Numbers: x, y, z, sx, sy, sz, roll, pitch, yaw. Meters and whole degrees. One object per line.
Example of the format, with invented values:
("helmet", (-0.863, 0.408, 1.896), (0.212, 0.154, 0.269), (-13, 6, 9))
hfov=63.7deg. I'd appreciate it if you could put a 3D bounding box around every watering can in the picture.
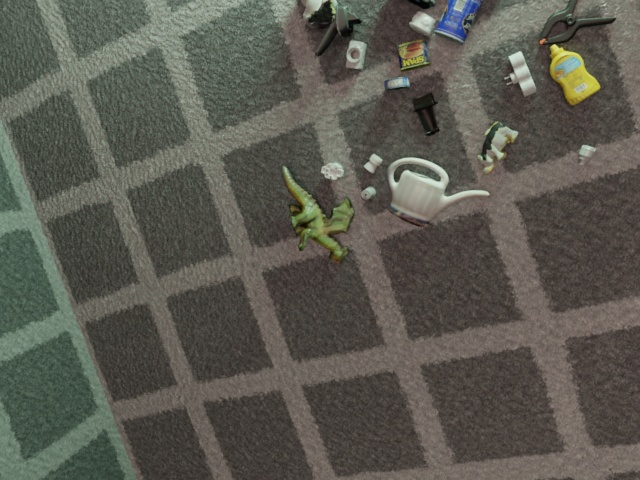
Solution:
("watering can", (0.379, -0.145, 1.770), (0.349, 0.105, 0.221), (26, 108, 14))

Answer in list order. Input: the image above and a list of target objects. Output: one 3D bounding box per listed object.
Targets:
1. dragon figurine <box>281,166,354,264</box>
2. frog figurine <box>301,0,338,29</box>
("dragon figurine", (0.006, -0.097, 1.932), (0.242, 0.123, 0.407), (-11, 98, 3))
("frog figurine", (-0.012, -0.822, 1.804), (0.135, 0.122, 0.163), (-56, 44, 28))
